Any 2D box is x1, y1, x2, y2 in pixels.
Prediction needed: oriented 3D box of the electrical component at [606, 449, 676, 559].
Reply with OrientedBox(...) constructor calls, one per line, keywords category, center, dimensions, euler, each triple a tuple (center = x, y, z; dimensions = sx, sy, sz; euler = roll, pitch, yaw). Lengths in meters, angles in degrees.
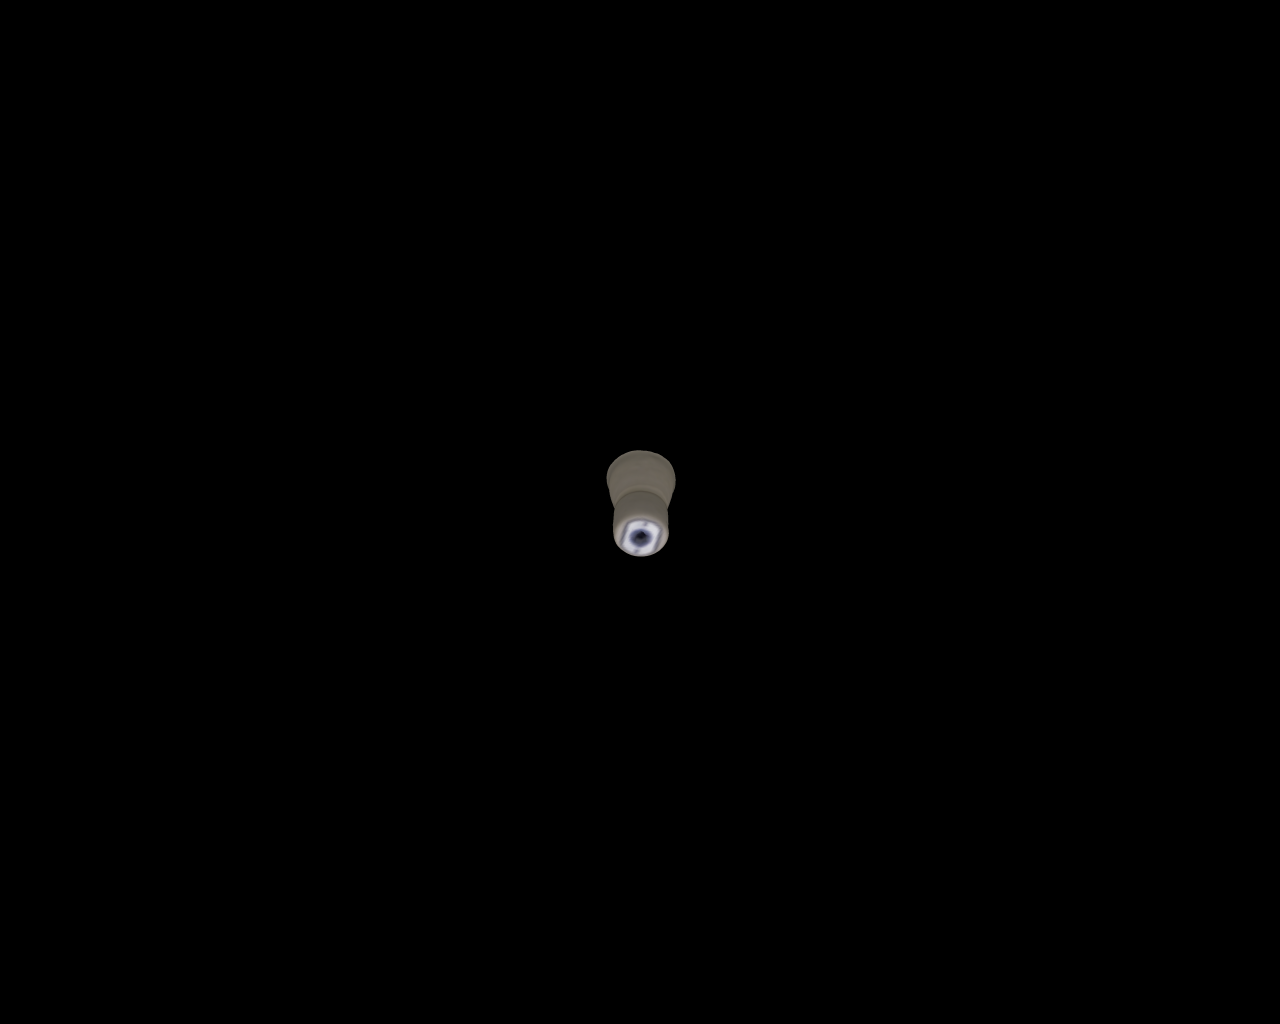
OrientedBox(category="electrical component", center=(0.001, -0.003, 0.650), dimensions=(0.044, 0.044, 0.065), euler=(0, 36, 0))
